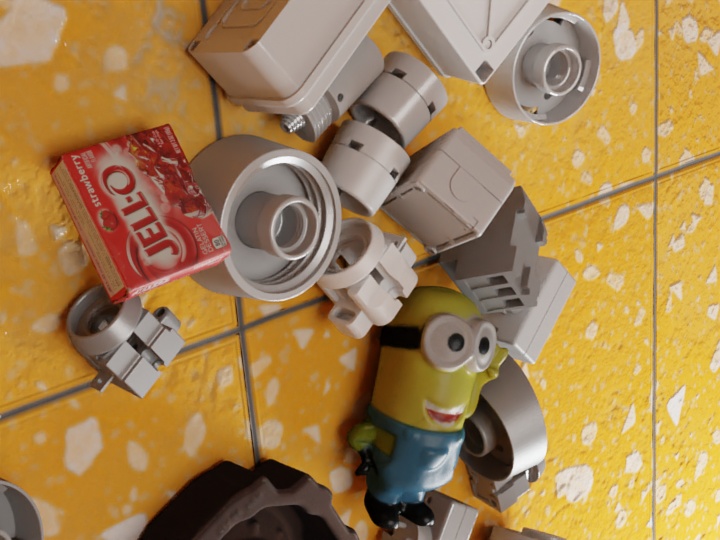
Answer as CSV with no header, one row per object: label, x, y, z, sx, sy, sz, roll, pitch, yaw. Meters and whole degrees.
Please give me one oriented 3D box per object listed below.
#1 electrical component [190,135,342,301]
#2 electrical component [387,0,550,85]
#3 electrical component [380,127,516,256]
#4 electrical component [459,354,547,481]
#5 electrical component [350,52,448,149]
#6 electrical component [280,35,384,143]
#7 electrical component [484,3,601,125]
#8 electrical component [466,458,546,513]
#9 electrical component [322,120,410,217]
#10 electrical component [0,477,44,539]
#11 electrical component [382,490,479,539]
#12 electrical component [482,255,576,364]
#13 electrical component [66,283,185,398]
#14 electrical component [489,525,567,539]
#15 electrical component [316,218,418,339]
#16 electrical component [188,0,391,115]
electrical component,-0.060,-0.031,0.696,0.108,0.060,0.108,-12,108,-41
electrical component,0.077,-0.209,0.772,0.108,0.056,0.109,-52,130,-8
electrical component,0.060,-0.057,0.784,0.062,0.096,0.061,40,70,-10
electrical component,0.110,0.118,0.869,0.064,0.099,0.099,-26,117,-29
electrical component,0.026,-0.118,0.760,0.047,0.055,0.055,-51,129,-17
electrical component,-0.025,-0.121,0.718,0.081,0.043,0.043,-50,129,-22
electrical component,0.144,-0.167,0.867,0.099,0.064,0.099,-13,116,-28
electrical component,0.127,0.171,0.931,0.055,0.048,0.066,-29,119,-26
electrical component,0.000,-0.069,0.748,0.055,0.055,0.047,40,76,-41
electrical component,-0.230,0.157,0.599,0.099,0.064,0.099,-12,105,-55
electrical component,0.043,0.217,0.862,0.076,0.047,0.083,28,81,-43
electrical component,0.128,0.021,0.893,0.076,0.047,0.083,43,71,-40
electrical component,-0.144,0.040,0.647,0.066,0.048,0.055,-54,137,-20
electrical component,0.154,0.262,0.946,0.099,0.099,0.064,24,77,-43
electrical component,0.000,0.000,0.762,0.078,0.058,0.057,-55,134,-18
electrical component,-0.041,-0.156,0.671,0.057,0.078,0.113,47,69,-36
